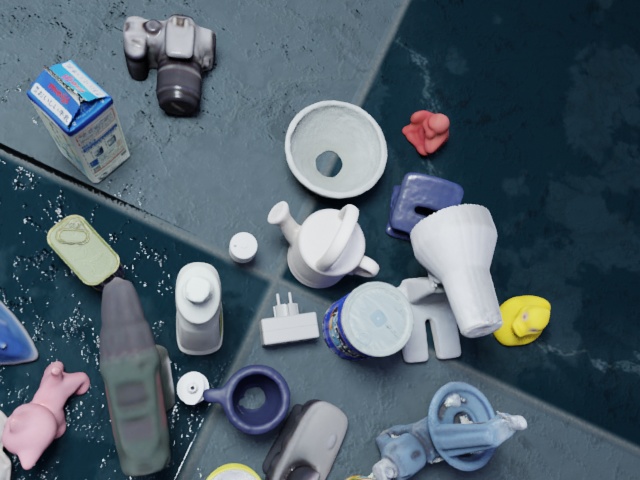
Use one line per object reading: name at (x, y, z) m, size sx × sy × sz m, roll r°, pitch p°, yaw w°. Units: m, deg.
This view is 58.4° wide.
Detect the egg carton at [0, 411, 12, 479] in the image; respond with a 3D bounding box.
egg carton at (-0.474, 0.278, 0.730) m, size 0.150 × 0.069 × 0.107 m, roll -4°, pitch 77°, yaw -13°

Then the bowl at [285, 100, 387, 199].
bowl at (0.021, -0.137, 0.935) m, size 0.167 × 0.074 × 0.167 m, roll 3°, pitch 76°, yaw -11°

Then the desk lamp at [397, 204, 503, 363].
desk lamp at (0.192, 0.071, 0.846) m, size 0.118 × 0.213 × 0.203 m, roll -5°, pitch 77°, yaw -13°

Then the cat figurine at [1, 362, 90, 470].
cat figurine at (-0.362, 0.223, 0.742) m, size 0.067 × 0.117 × 0.128 m, roll 22°, pitch 73°, yaw -5°

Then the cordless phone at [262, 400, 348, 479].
cordless phone at (-0.008, 0.290, 0.764) m, size 0.094 × 0.185 × 0.148 m, roll 27°, pitch 72°, yaw -4°

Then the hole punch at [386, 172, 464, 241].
hole punch at (0.172, -0.047, 0.936) m, size 0.109 × 0.091 × 0.101 m, roll 14°, pitch 74°, yaw -8°

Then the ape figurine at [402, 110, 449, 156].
ape figurine at (0.190, -0.188, 0.974) m, size 0.076 × 0.092 × 0.078 m, roll 6°, pitch 75°, yaw -10°

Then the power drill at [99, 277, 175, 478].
power drill at (-0.234, 0.175, 0.733) m, size 0.076 × 0.208 × 0.229 m, roll -10°, pitch 78°, yaw -14°

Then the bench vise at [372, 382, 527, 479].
bench vise at (0.182, 0.284, 0.787) m, size 0.208 × 0.219 × 0.121 m, roll -43°, pitch 87°, yaw -18°

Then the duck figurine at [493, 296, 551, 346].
duck figurine at (0.340, 0.128, 0.930) m, size 0.105 × 0.086 × 0.077 m, roll -30°, pitch 84°, yaw -17°

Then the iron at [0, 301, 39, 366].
iron at (-0.498, 0.091, 0.734) m, size 0.258 × 0.141 × 0.119 m, roll 26°, pitch 72°, yaw -4°

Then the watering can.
watering can at (0.007, 0.005, 0.834) m, size 0.173 × 0.194 × 0.101 m, roll 7°, pitch 75°, yaw -10°

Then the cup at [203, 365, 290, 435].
cup at (-0.106, 0.223, 0.808) m, size 0.118 × 0.095 × 0.092 m, roll 6°, pitch 75°, yaw -10°

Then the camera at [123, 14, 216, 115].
camera at (-0.238, -0.276, 0.902) m, size 0.143 × 0.100 × 0.137 m, roll 2°, pitch 76°, yaw -11°
